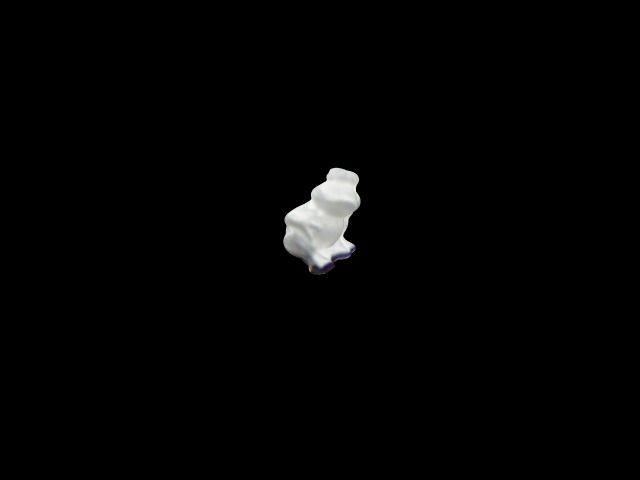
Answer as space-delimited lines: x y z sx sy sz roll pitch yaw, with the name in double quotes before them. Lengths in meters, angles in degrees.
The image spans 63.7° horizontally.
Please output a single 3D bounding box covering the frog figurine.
"frog figurine" 0.003 -0.043 0.850 0.138 0.157 0.124 -15 25 -33
